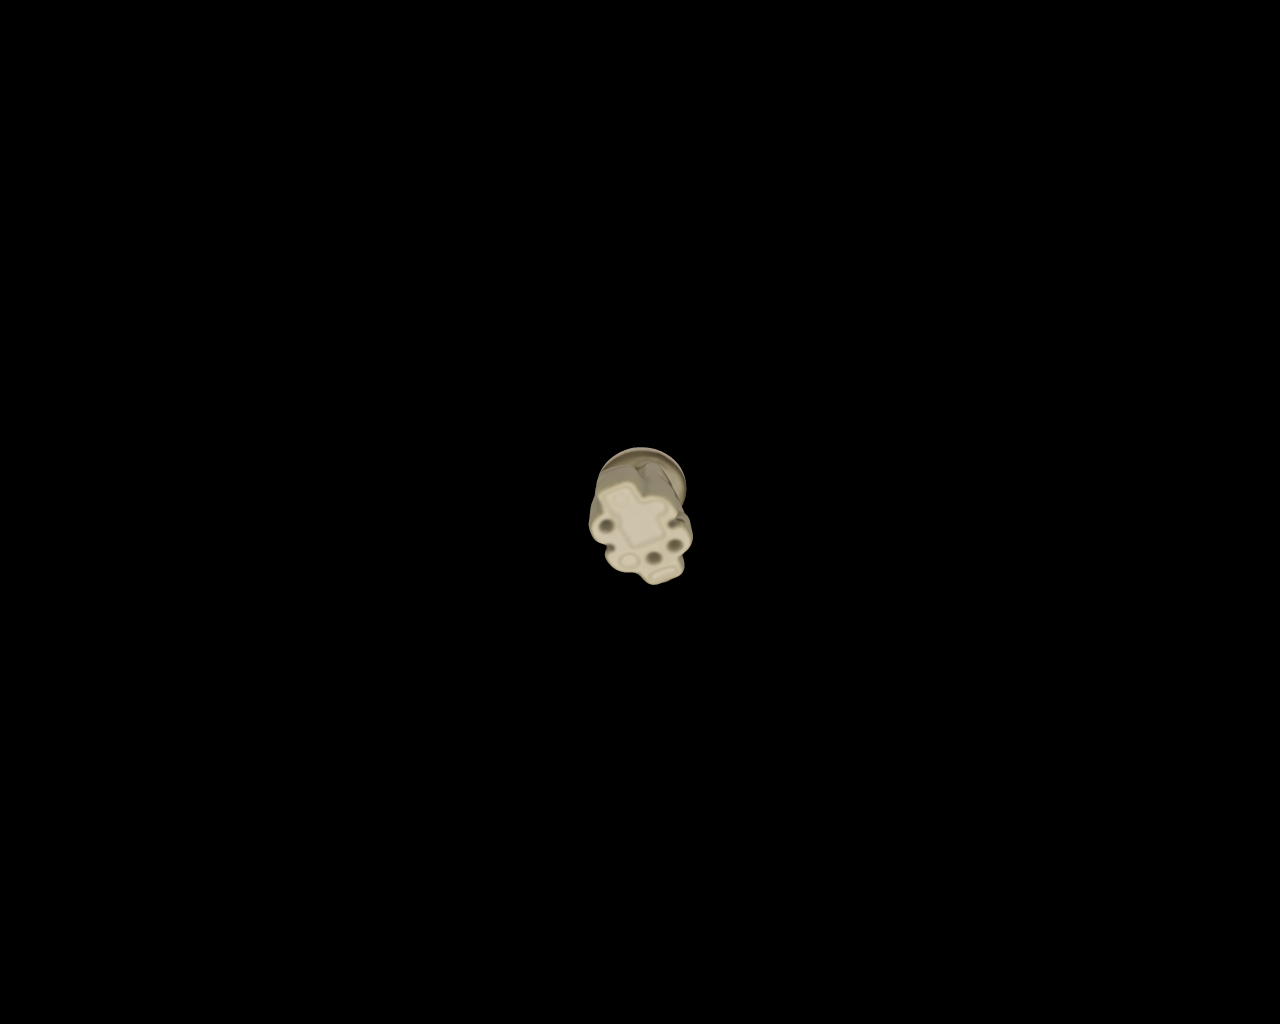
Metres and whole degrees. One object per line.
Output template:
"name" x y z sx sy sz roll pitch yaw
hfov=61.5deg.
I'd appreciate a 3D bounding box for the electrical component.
"electrical component" 0.001 -0.003 0.650 0.058 0.078 0.057 -21 32 14
